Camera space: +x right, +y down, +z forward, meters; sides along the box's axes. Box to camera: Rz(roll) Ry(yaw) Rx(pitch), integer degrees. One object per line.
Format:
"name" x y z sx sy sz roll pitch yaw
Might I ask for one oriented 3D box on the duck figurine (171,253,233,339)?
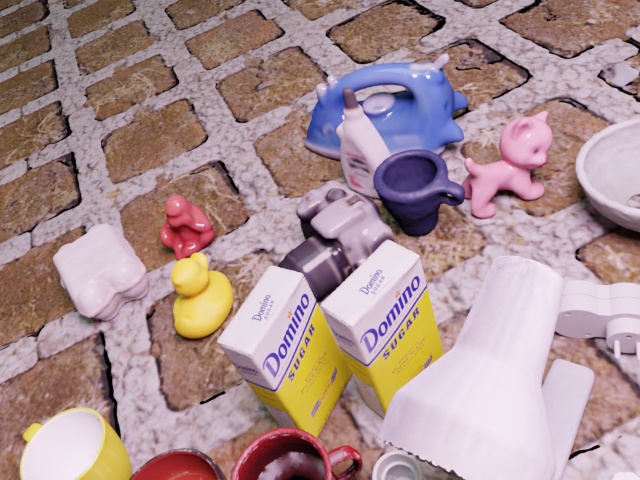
"duck figurine" -0.159 0.065 0.723 0.077 0.086 0.104 -2 48 18

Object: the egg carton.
"egg carton" -0.310 0.043 0.809 0.107 0.069 0.149 -37 47 -15

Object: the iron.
"iron" 0.080 -0.197 0.840 0.257 0.142 0.118 -1 49 19

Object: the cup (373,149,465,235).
"cup" 0.130 -0.049 0.716 0.117 0.095 0.092 21 58 34

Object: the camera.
"camera" 0.007 0.003 0.709 0.137 0.101 0.142 -35 47 -13

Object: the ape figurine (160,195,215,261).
"ape figurine" -0.193 -0.026 0.814 0.077 0.092 0.076 3 50 22

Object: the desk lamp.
"desk lamp" 0.145 0.126 0.463 0.117 0.214 0.203 15 56 31

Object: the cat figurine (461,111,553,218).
"cat figurine" 0.235 -0.104 0.712 0.128 0.118 0.067 -23 45 -1

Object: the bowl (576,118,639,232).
"bowl" 0.380 -0.062 0.651 0.167 0.075 0.167 -10 46 11

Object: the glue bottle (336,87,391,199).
"glue bottle" 0.055 -0.130 0.764 0.077 0.173 0.037 19 57 33
